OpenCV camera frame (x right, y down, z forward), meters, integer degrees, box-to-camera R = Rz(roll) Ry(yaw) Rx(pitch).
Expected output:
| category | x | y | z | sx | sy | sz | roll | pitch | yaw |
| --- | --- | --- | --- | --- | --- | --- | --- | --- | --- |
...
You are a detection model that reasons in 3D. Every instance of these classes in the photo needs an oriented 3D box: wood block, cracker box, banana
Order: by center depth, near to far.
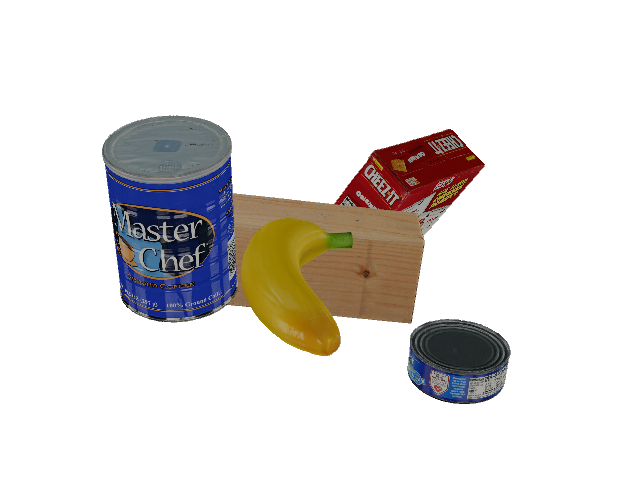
| category | x | y | z | sx | sy | sz | roll | pitch | yaw |
| --- | --- | --- | --- | --- | --- | --- | --- | --- | --- |
| banana | -0.017 | 0.020 | 0.676 | 0.069 | 0.037 | 0.197 | 0 | 20 | 5 |
| wood block | -0.008 | 0.017 | 1.064 | 0.206 | 0.091 | 0.090 | 6 | 20 | -2 |
| cracker box | 0.070 | -0.025 | 1.244 | 0.163 | 0.072 | 0.214 | -22 | -25 | -49 |

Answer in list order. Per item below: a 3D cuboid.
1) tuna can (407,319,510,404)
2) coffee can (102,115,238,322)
| category | x | y | z | sx | sy | sz | roll | pitch | yaw |
| --- | --- | --- | --- | --- | --- | --- | --- | --- | --- |
| tuna can | 0.118 | 0.103 | 0.916 | 0.086 | 0.034 | 0.086 | 3 | 26 | -2 |
| coffee can | -0.122 | -0.018 | 0.885 | 0.103 | 0.140 | 0.103 | 0 | 34 | 0 |
